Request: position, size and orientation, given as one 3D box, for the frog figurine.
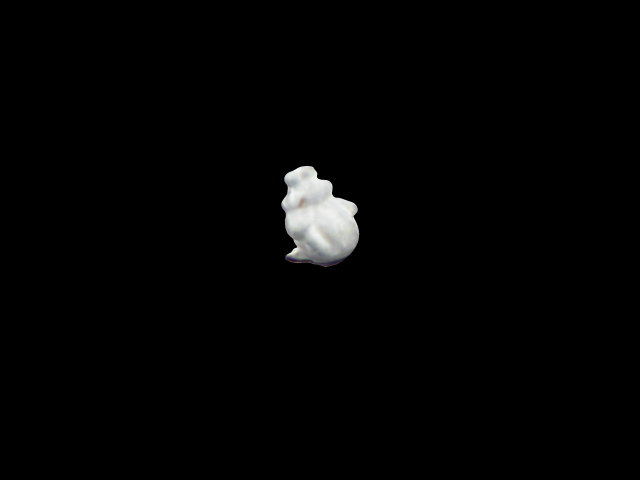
[{"bbox_3d":[0.003,-0.043,0.850,0.138,0.156,0.124,-14,27,-29],"label":"frog figurine"}]
